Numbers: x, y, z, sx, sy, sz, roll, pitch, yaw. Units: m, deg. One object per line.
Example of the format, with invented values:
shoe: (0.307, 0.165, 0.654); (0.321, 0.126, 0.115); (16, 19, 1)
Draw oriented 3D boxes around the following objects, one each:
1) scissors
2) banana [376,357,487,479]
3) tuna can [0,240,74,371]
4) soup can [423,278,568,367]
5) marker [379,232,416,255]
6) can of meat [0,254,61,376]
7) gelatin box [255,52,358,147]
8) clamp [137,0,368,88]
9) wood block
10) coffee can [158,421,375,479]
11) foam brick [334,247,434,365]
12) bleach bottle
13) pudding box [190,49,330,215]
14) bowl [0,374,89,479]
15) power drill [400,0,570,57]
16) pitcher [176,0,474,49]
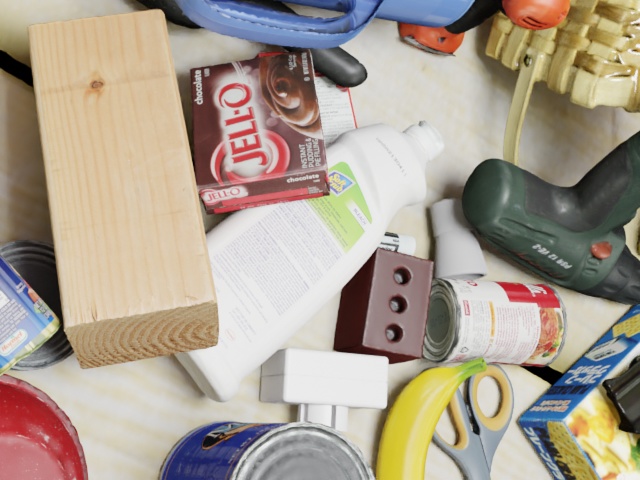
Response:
scissors: (0.141, 0.186, 0.857); (0.096, 0.016, 0.202); (-28, 94, -26)
banana: (0.074, 0.180, 0.803); (0.037, 0.070, 0.198); (20, 79, -64)
tuna can: (-0.196, 0.044, 0.710); (0.086, 0.034, 0.086); (4, 79, -25)
soup can: (0.134, 0.066, 0.845); (0.102, 0.069, 0.068); (4, 79, -24)
marker: (0.018, -0.003, 0.829); (0.121, 0.020, 0.020); (10, 77, -24)
can of meat: (-0.207, 0.037, 0.630); (0.057, 0.102, 0.084); (-44, 103, -25)
gelatin box: (-0.012, -0.101, 0.825); (0.073, 0.030, 0.089); (-9, 83, -27)
clamp: (-0.062, -0.205, 0.809); (0.209, 0.036, 0.164); (10, 60, -17)
wood block: (-0.126, -0.033, 0.684); (0.090, 0.090, 0.206); (-9, 68, -9)
coffee can: (-0.039, 0.171, 0.704); (0.102, 0.141, 0.103); (4, 80, -25)
foam brick: (0.048, 0.051, 0.816); (0.053, 0.051, 0.078); (14, 76, -23)
bleach bottle: (-0.005, 0.001, 0.771); (0.250, 0.068, 0.102); (-38, 95, -17)
pudding box: (-0.043, -0.077, 0.752); (0.090, 0.039, 0.113); (-9, 54, 2)
bowl: (-0.207, 0.163, 0.656); (0.161, 0.055, 0.162); (2, 86, -37)
power drill: (0.135, -0.233, 0.829); (0.057, 0.188, 0.184); (15, 77, -21)
pitcher: (-0.001, -0.215, 0.747); (0.242, 0.145, 0.149); (7, 110, -26)
